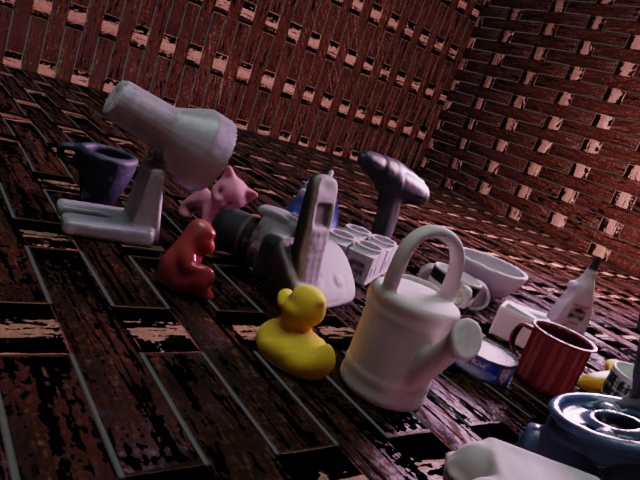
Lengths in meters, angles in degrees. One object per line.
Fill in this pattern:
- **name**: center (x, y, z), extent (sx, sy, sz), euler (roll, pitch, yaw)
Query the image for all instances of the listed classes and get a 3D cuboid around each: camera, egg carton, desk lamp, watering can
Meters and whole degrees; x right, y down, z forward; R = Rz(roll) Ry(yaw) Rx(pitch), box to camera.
- **camera**: center (-0.089, -0.010, 0.896), extent (0.136, 0.101, 0.143), euler (23, 14, 13)
- **egg carton**: center (0.166, 0.215, 0.435), extent (0.150, 0.069, 0.107), euler (20, 14, 2)
- **desk lamp**: center (-0.241, -0.104, 0.814), extent (0.204, 0.213, 0.117), euler (10, 17, -35)
- **watering can**: center (0.104, 0.080, 0.614), extent (0.172, 0.194, 0.101), euler (30, 17, 38)

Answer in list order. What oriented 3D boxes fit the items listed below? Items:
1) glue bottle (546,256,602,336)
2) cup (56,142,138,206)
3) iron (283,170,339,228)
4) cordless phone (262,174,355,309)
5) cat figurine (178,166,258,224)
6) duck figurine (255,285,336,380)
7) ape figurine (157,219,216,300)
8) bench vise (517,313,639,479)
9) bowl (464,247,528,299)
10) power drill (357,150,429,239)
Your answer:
- **glue bottle**: center (0.482, 0.109, 1.068), extent (0.078, 0.173, 0.037), euler (15, 14, -19)
- **cup**: center (-0.351, -0.097, 0.887), extent (0.118, 0.095, 0.091), euler (14, 15, -23)
- **iron**: center (-0.023, -0.064, 1.111), extent (0.118, 0.141, 0.259), euler (21, 14, 9)
- **cordless phone**: center (0.007, 0.003, 0.799), extent (0.093, 0.185, 0.148), euler (27, 16, 30)
- **cat figurine**: center (-0.176, -0.078, 1.003), extent (0.127, 0.118, 0.067), euler (27, 15, 28)
- **duck figurine**: center (-0.018, 0.093, 0.622), extent (0.078, 0.086, 0.104), euler (6, 19, -44)
- **ape figurine**: center (-0.156, 0.019, 0.709), extent (0.076, 0.092, 0.077), euler (16, 14, -12)
- **bench vise**: center (0.313, 0.164, 0.518), extent (0.207, 0.220, 0.122), euler (21, 14, 7)
- **bowl**: center (0.346, 0.078, 1.211), extent (0.167, 0.075, 0.167), euler (18, 14, -4)
- **power drill**: center (0.135, -0.074, 1.228), extent (0.230, 0.208, 0.075), euler (6, 19, -45)
